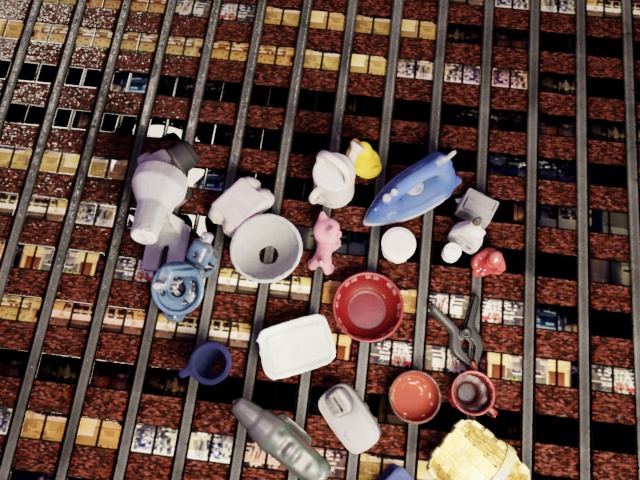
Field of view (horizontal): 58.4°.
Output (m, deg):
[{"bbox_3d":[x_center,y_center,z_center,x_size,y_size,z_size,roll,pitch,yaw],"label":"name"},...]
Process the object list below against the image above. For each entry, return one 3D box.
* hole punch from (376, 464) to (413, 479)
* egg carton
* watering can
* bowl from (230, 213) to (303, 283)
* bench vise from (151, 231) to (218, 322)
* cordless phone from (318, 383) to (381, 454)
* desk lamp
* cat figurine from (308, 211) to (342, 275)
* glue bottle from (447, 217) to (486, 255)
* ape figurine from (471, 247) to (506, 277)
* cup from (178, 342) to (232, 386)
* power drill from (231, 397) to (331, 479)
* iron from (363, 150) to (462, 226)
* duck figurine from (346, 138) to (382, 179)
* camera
[{"bbox_3d":[0.159,0.530,1.180,0.109,0.091,0.101,-43,77,-11],"label":"hole punch"},{"bbox_3d":[-0.189,-0.081,1.378,0.107,0.069,0.150,42,78,12],"label":"egg carton"},{"bbox_3d":[0.035,-0.159,1.334,0.101,0.194,0.173,18,74,6],"label":"watering can"},{"bbox_3d":[-0.122,0.027,1.342,0.167,0.075,0.167,0,73,1],"label":"bowl"},{"bbox_3d":[-0.310,0.067,1.256,0.121,0.220,0.207,7,73,3],"label":"bench vise"},{"bbox_3d":[0.063,0.366,1.181,0.094,0.185,0.147,-38,76,-10],"label":"cordless phone"},{"bbox_3d":[-0.361,-0.048,1.294,0.118,0.213,0.203,4,73,2],"label":"desk lamp"},{"bbox_3d":[0.012,0.005,1.325,0.067,0.118,0.128,12,74,4],"label":"cat figurine"},{"bbox_3d":[0.342,-0.019,1.301,0.078,0.173,0.037,36,77,11],"label":"glue bottle"},{"bbox_3d":[0.395,0.049,1.322,0.077,0.092,0.076,30,76,9],"label":"ape figurine"},{"bbox_3d":[-0.245,0.279,1.257,0.118,0.095,0.091,-21,74,-5],"label":"cup"},{"bbox_3d":[-0.078,0.404,1.159,0.229,0.208,0.076,37,77,11],"label":"power drill"},{"bbox_3d":[0.214,-0.123,1.349,0.258,0.141,0.118,-32,75,-9],"label":"iron"},{"bbox_3d":[0.109,-0.205,1.404,0.077,0.086,0.104,-39,77,-10],"label":"duck figurine"},{"bbox_3d":[-0.356,-0.173,1.390,0.137,0.101,0.143,-35,76,-9],"label":"camera"}]
